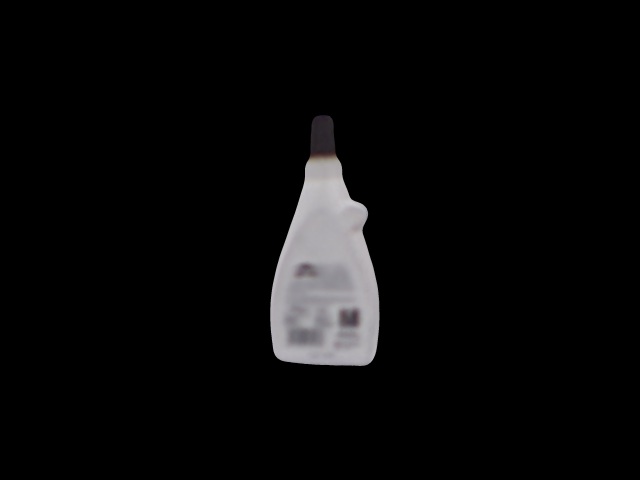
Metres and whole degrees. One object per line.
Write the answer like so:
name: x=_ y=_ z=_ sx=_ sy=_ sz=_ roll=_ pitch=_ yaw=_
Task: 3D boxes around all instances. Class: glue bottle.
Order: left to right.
glue bottle: x=0.004 y=0.001 z=0.400 sx=0.078 sy=0.173 sz=0.037 roll=2 pitch=14 yaw=7
